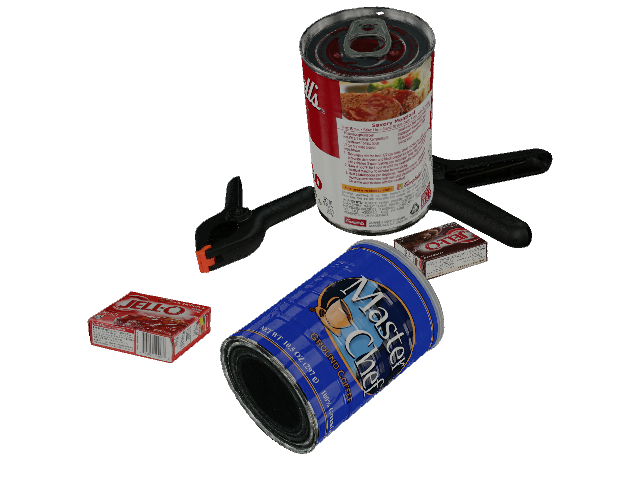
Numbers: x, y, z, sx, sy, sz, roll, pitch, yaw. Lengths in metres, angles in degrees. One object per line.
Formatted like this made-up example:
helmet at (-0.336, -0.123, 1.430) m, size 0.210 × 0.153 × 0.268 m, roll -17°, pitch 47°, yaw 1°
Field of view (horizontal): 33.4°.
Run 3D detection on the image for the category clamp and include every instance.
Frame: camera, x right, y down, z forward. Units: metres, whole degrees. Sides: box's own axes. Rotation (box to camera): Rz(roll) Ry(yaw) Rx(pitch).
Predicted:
clamp at (0.113, -0.057, 1.001) m, size 0.210 × 0.036 × 0.164 m, roll 12°, pitch 32°, yaw 21°
clamp at (-0.079, -0.021, 1.213) m, size 0.120 × 0.039 × 0.171 m, roll -2°, pitch 36°, yaw 25°

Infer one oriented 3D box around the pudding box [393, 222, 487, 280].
pudding box at (0.180, 0.015, 1.597) m, size 0.113 × 0.039 × 0.090 m, roll -18°, pitch 27°, yaw -20°

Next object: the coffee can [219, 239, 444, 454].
coffee can at (0.010, 0.078, 0.806) m, size 0.140 × 0.103 × 0.103 m, roll -36°, pitch 20°, yaw -30°

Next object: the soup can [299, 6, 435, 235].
soup can at (0.027, -0.062, 0.562) m, size 0.068 × 0.102 × 0.068 m, roll -3°, pitch 41°, yaw 3°

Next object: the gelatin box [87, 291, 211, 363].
gelatin box at (-0.156, 0.077, 0.979) m, size 0.089 × 0.030 × 0.073 m, roll 10°, pitch 21°, yaw 21°
